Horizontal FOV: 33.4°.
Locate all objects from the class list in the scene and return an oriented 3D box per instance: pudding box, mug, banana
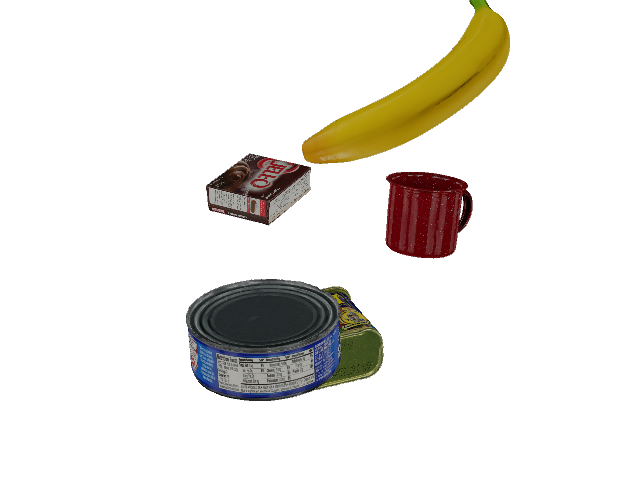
[{"bbox_3d":[-0.076,-0.065,1.328,0.090,0.039,0.113,13,33,23],"label":"pudding box"},{"bbox_3d":[0.127,-0.030,1.226,0.117,0.081,0.093,-8,20,-36],"label":"mug"},{"bbox_3d":[0.076,-0.109,0.771,0.197,0.037,0.070,-41,34,-19],"label":"banana"}]

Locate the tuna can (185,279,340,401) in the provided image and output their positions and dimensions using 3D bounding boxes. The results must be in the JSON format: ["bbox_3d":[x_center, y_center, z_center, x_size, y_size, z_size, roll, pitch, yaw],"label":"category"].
[{"bbox_3d":[-0.031,0.054,0.596,0.086,0.034,0.086,-2,23,1],"label":"tuna can"}]

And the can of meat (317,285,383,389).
[{"bbox_3d":[-0.003,0.091,0.981,0.102,0.057,0.084,-11,27,-19],"label":"can of meat"}]
